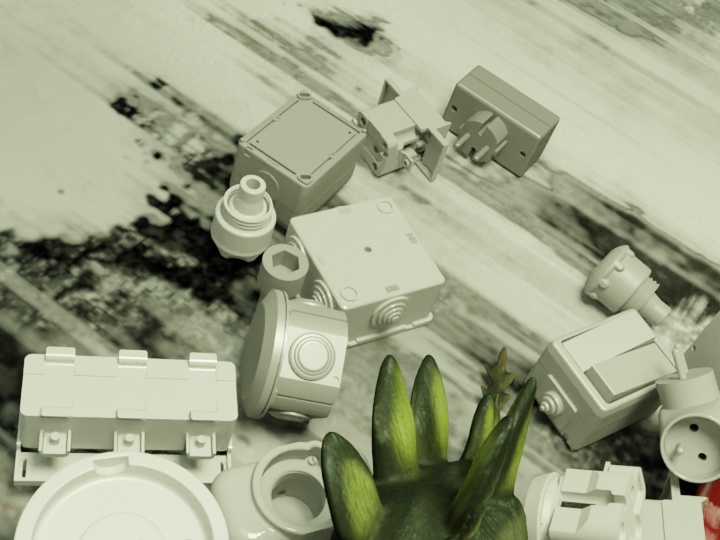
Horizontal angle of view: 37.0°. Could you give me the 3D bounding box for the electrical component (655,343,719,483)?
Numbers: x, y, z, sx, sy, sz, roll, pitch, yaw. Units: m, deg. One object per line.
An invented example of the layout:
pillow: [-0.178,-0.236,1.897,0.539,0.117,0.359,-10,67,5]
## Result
electrical component: [0.212,0.086,0.685,0.077,0.044,0.079,-17,92,-69]

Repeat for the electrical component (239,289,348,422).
electrical component: [-0.043,0.055,0.669,0.051,0.080,0.080,12,49,-15]

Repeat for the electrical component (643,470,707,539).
electrical component: [0.181,0.168,0.665,0.064,0.042,0.081,2,48,7]

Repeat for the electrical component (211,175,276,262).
electrical component: [-0.079,-0.039,0.745,0.043,0.062,0.043,9,50,-11]

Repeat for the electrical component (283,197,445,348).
electrical component: [0.000,0.000,0.750,0.100,0.048,0.099,-14,57,-28]

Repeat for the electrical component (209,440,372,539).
electrical component: [-0.038,0.137,0.615,0.095,0.059,0.053,-9,55,-24]

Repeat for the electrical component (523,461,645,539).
electrical component: [0.129,0.148,0.625,0.057,0.058,0.078,0,40,28]

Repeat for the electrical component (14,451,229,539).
electrical component: [-0.127,0.158,0.569,0.108,0.060,0.108,9,50,-11]

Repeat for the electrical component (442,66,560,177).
electrical component: [0.104,-0.113,0.876,0.083,0.047,0.076,36,50,12]

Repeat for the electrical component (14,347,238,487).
electrical component: [-0.135,0.083,0.627,0.121,0.063,0.078,4,51,-15]

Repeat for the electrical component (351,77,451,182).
electrical component: [0.030,-0.108,0.851,0.064,0.042,0.081,-22,61,-30]

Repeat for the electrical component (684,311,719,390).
electrical component: [0.263,0.071,0.747,0.056,0.089,0.050,1,52,-17]

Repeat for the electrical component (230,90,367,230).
electrical component: [-0.043,-0.081,0.793,0.062,0.061,0.096,34,50,11]

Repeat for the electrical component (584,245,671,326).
electrical component: [0.203,0.016,0.805,0.062,0.048,0.048,41,51,8]

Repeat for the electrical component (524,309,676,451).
electrical component: [0.163,0.074,0.731,0.096,0.061,0.061,-18,59,-29]
